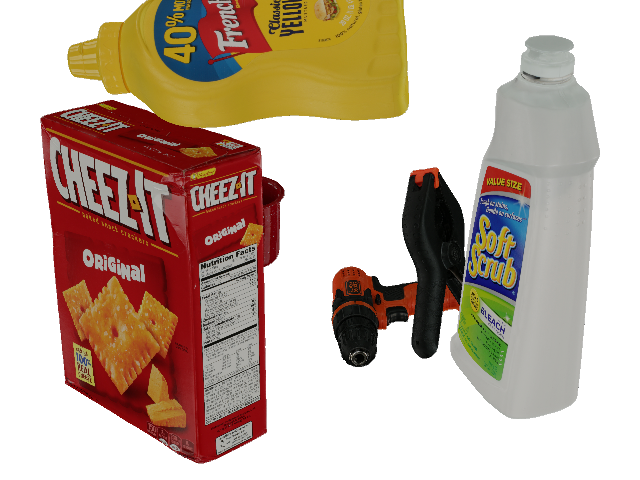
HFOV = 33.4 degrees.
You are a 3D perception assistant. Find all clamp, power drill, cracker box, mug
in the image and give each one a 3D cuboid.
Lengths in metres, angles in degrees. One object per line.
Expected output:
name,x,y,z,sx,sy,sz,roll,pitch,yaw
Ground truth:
clamp,0.106,0.022,0.983,0.039,0.171,0.120,-11,13,35
power drill,0.106,0.083,1.218,0.187,0.057,0.184,-1,27,-2
cracker box,-0.117,0.026,0.740,0.164,0.214,0.071,21,31,40
mug,-0.098,-0.017,1.195,0.117,0.081,0.093,-6,29,-14

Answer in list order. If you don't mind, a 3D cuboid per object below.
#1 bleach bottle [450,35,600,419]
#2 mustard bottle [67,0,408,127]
bleach bottle,0.133,-0.011,0.689,0.068,0.251,0.103,-12,32,-16
mustard bottle,-0.047,-0.108,0.604,0.191,0.096,0.058,-3,-34,5
